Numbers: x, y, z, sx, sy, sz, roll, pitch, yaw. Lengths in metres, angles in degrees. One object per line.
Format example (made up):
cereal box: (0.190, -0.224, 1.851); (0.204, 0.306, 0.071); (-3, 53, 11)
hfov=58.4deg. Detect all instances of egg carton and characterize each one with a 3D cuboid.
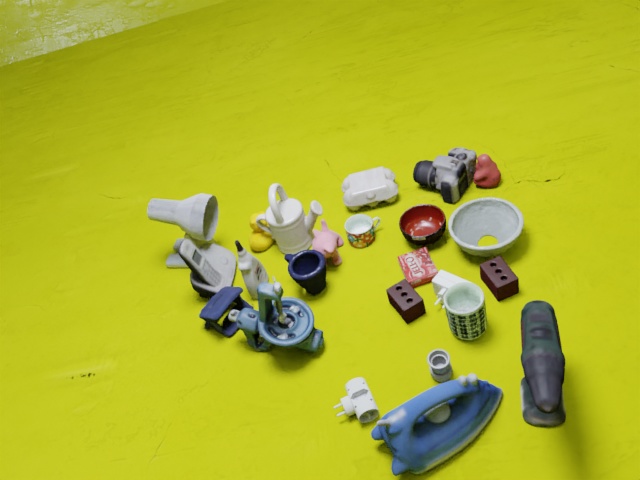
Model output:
egg carton: (0.133, -0.136, 1.537); (0.150, 0.069, 0.107); (-14, 44, 8)

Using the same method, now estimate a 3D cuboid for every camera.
camera: (0.320, -0.184, 1.490); (0.136, 0.101, 0.143); (17, 55, 33)

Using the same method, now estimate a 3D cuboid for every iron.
iron: (0.214, 0.301, 1.021); (0.258, 0.142, 0.118); (-29, 44, -8)

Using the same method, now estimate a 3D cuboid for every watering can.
watering can: (-0.080, -0.063, 1.455); (0.173, 0.194, 0.100); (-21, 43, 0)

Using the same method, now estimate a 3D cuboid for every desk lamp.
desk lamp: (-0.347, -0.027, 1.506); (0.202, 0.214, 0.118); (-3, 46, 18)

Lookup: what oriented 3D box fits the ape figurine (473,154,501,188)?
ape figurine: (0.421, -0.182, 1.456); (0.078, 0.092, 0.076); (-34, 45, -13)

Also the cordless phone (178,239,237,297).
cordless phone: (-0.287, 0.045, 1.433); (0.094, 0.185, 0.147); (-9, 45, 13)

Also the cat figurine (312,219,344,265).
cat figurine: (0.013, 0.005, 1.408); (0.067, 0.118, 0.127); (-10, 44, 12)

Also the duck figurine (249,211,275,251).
duck figurine: (-0.163, -0.030, 1.532); (0.077, 0.086, 0.104); (0, 47, 21)

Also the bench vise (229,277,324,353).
bench vise: (-0.112, 0.168, 1.220); (0.207, 0.220, 0.121); (-10, 44, 12)

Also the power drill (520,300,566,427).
power drill: (0.381, 0.230, 0.979); (0.075, 0.209, 0.229); (-4, 46, 17)

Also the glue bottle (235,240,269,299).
glue bottle: (-0.171, 0.063, 1.380); (0.037, 0.173, 0.078); (-6, 45, 15)

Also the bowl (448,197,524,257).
bowl: (0.383, -0.017, 1.320); (0.167, 0.075, 0.167); (-11, 44, 11)

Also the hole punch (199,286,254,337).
hole punch: (-0.233, 0.161, 1.367); (0.100, 0.091, 0.109); (18, 56, 34)

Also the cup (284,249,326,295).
cup: (-0.032, 0.080, 1.367); (0.117, 0.095, 0.092); (21, 58, 36)
